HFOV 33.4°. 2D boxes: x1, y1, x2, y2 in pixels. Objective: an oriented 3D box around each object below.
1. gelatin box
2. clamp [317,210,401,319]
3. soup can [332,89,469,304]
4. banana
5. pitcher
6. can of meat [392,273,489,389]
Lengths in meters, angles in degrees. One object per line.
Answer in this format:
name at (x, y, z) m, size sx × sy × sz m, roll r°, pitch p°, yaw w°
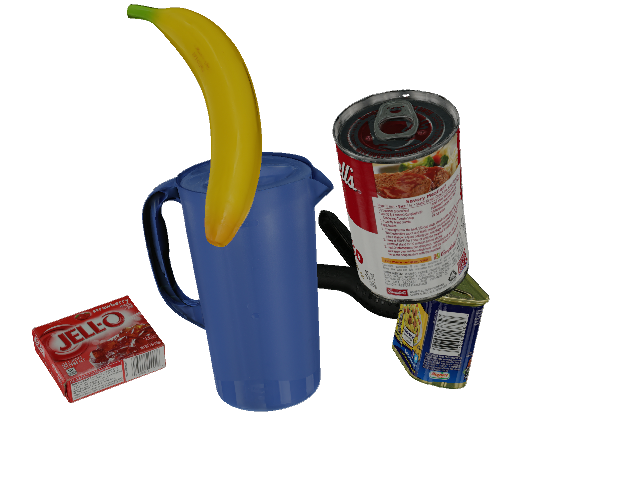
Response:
gelatin box at (-0.183, 0.088, 0.883) m, size 0.089 × 0.030 × 0.073 m, roll -19°, pitch 42°, yaw -27°
clamp at (0.044, 0.043, 1.220) m, size 0.210 × 0.036 × 0.164 m, roll 29°, pitch 36°, yaw 21°
soup can at (0.048, -0.024, 0.597) m, size 0.068 × 0.102 × 0.068 m, roll -7°, pitch 38°, yaw 5°
banana at (-0.078, -0.094, 0.779) m, size 0.069 × 0.198 × 0.037 m, roll -22°, pitch -14°, yaw 5°
pitcher at (-0.073, 0.041, 1.056) m, size 0.144 × 0.243 × 0.149 m, roll -20°, pitch 25°, yaw -35°
can of meat at (0.103, 0.073, 0.941) m, size 0.057 × 0.084 × 0.102 m, roll 7°, pitch 16°, yaw -12°
